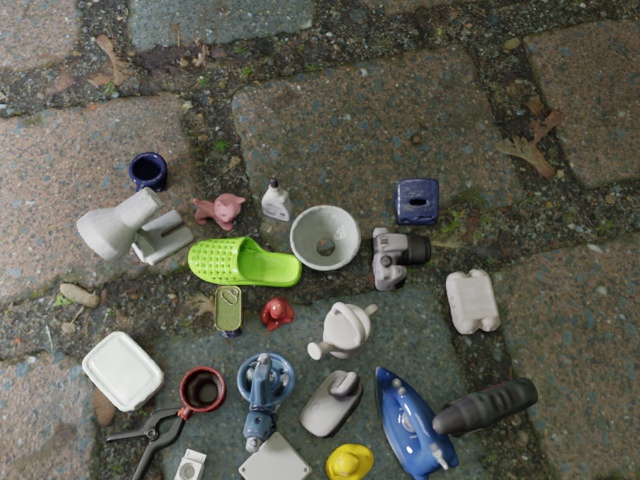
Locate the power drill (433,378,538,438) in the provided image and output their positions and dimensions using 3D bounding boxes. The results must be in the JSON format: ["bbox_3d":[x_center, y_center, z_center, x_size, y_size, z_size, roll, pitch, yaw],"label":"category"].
[{"bbox_3d":[0.317,0.349,1.162,0.230,0.208,0.075,-19,69,-9],"label":"power drill"}]

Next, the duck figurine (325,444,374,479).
[{"bbox_3d":[0.062,0.459,1.177,0.104,0.086,0.077,-16,69,-8],"label":"duck figurine"}]

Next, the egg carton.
[{"bbox_3d":[0.351,0.142,1.323,0.107,0.069,0.150,-7,68,-4],"label":"egg carton"}]

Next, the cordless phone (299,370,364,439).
[{"bbox_3d":[0.027,0.331,1.175,0.094,0.185,0.148,34,71,12],"label":"cordless phone"}]

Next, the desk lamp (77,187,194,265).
[{"bbox_3d":[-0.414,-0.028,1.296,0.203,0.213,0.117,-33,72,-13],"label":"desk lamp"}]

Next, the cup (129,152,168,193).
[{"bbox_3d":[-0.416,-0.144,1.408,0.091,0.095,0.118,11,68,4],"label":"cup"}]

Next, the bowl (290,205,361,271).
[{"bbox_3d":[0.013,0.005,1.368,0.167,0.075,0.167,1,68,-1],"label":"bowl"}]

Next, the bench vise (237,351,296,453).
[{"bbox_3d":[-0.105,0.316,1.160,0.121,0.220,0.207,-7,68,-4],"label":"bench vise"}]

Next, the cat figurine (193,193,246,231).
[{"bbox_3d":[-0.242,-0.078,1.373,0.127,0.118,0.067,10,68,3],"label":"cat figurine"}]

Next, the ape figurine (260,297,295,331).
[{"bbox_3d":[-0.095,0.161,1.293,0.077,0.092,0.076,12,68,4],"label":"ape figurine"}]

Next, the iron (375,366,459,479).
[{"bbox_3d":[0.189,0.368,1.188,0.119,0.141,0.258,-26,71,-11],"label":"iron"}]

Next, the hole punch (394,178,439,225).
[{"bbox_3d":[0.240,-0.093,1.405,0.108,0.091,0.101,-1,68,-2],"label":"hole punch"}]

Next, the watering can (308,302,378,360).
[{"bbox_3d":[0.054,0.195,1.227,0.100,0.194,0.173,29,70,10],"label":"watering can"}]

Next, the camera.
[{"bbox_3d":[0.193,0.036,1.346,0.137,0.101,0.143,-3,68,-2],"label":"camera"}]

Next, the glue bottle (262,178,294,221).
[{"bbox_3d":[-0.103,-0.101,1.356,0.078,0.173,0.037,19,69,7],"label":"glue bottle"}]
